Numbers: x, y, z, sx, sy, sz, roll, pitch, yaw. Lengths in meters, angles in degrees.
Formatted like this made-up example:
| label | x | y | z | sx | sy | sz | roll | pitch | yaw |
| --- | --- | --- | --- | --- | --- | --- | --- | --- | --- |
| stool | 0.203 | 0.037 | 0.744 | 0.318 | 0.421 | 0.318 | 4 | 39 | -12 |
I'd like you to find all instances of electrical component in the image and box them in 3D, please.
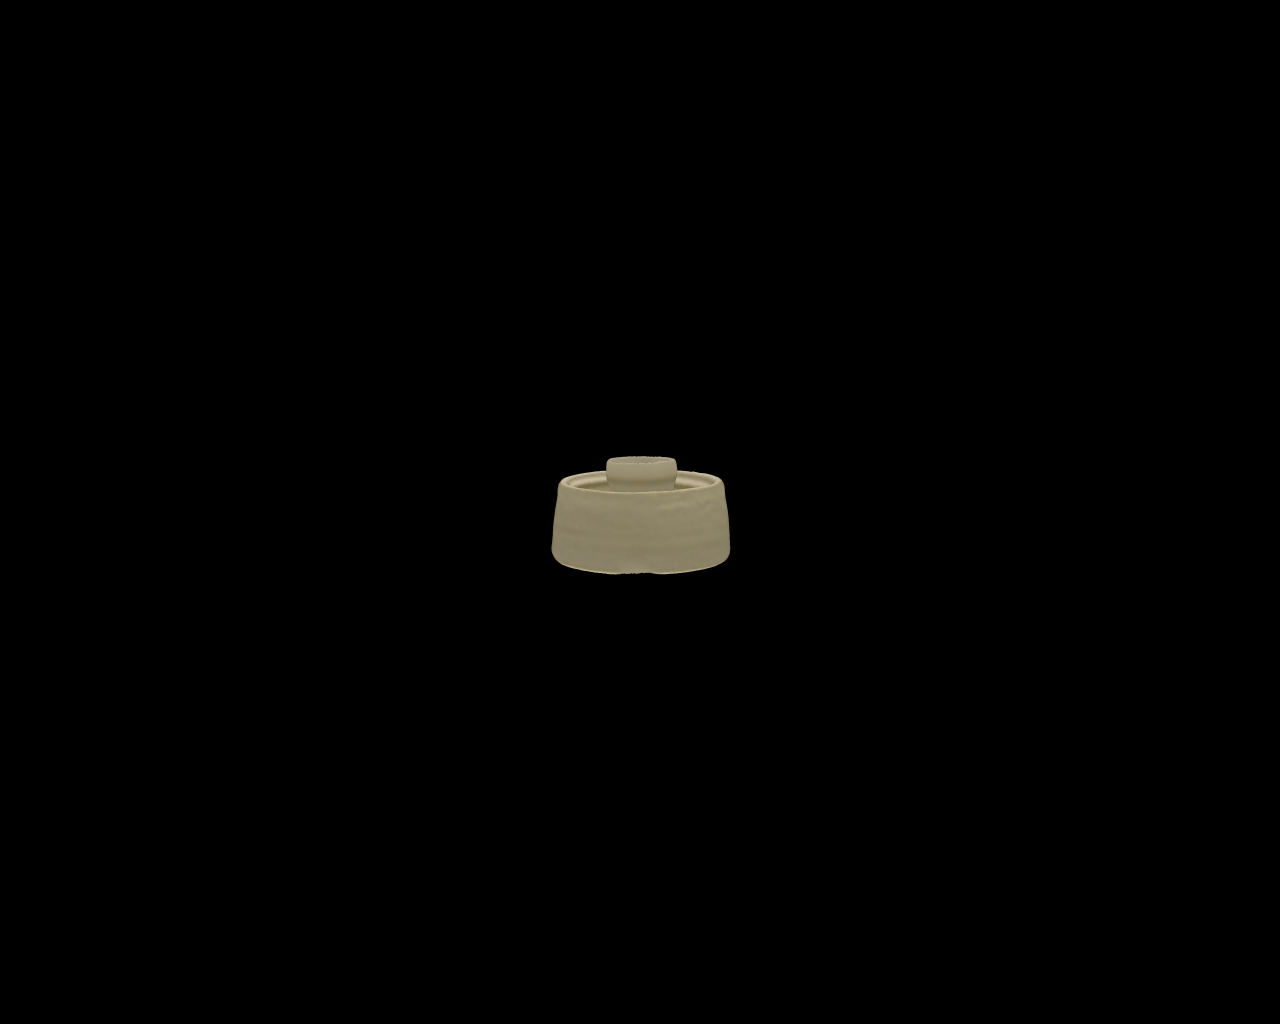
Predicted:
| label | x | y | z | sx | sy | sz | roll | pitch | yaw |
| --- | --- | --- | --- | --- | --- | --- | --- | --- | --- |
| electrical component | 0.001 | -0.003 | 0.650 | 0.108 | 0.060 | 0.108 | 0 | 9 | 0 |
